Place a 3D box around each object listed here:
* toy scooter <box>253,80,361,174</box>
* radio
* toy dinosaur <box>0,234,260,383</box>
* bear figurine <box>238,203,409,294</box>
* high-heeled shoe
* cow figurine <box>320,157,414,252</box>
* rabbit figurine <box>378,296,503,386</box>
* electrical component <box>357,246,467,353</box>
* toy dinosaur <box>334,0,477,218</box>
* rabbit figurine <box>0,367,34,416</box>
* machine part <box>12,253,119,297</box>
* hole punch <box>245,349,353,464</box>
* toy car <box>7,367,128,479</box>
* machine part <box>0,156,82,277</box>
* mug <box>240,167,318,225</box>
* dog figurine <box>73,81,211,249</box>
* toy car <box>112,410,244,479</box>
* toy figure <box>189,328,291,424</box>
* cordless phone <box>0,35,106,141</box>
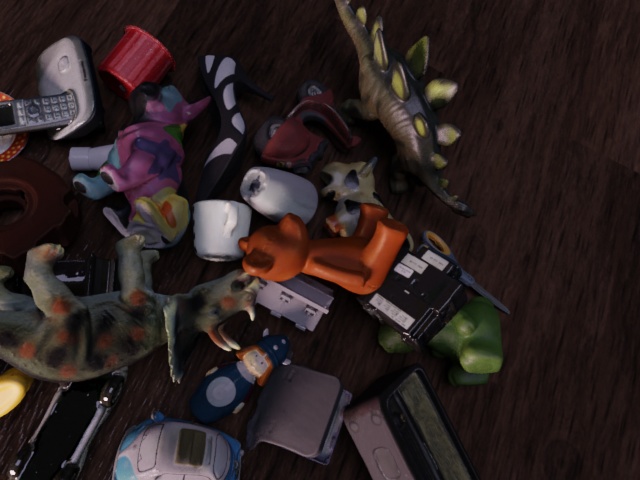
[{"bbox_3d":[-0.012,-0.168,0.865,0.135,0.075,0.184,38,64,1],"label":"toy scooter"},{"bbox_3d":[0.133,0.298,0.726,0.131,0.073,0.229,-15,74,-51],"label":"radio"},{"bbox_3d":[-0.280,0.103,0.654,0.405,0.131,0.192,-11,74,-29],"label":"toy dinosaur"},{"bbox_3d":[-0.003,0.002,0.720,0.196,0.120,0.131,16,105,-15],"label":"bear figurine"},{"bbox_3d":[-0.174,-0.181,0.831,0.145,0.086,0.249,26,67,2],"label":"high-heeled shoe"},{"bbox_3d":[0.069,-0.043,0.840,0.127,0.085,0.195,-36,82,-15],"label":"cow figurine"},{"bbox_3d":[0.175,0.126,0.799,0.170,0.121,0.159,6,67,4],"label":"rabbit figurine"},{"bbox_3d":[0.139,0.074,0.762,0.134,0.058,0.115,-46,55,-11],"label":"electrical component"},{"bbox_3d":[0.116,-0.234,0.850,0.105,0.198,0.471,-31,84,-23],"label":"toy dinosaur"},{"bbox_3d":[-0.440,0.176,0.651,0.162,0.122,0.173,2,87,-23],"label":"rabbit figurine"},{"bbox_3d":[-0.345,0.058,0.735,0.139,0.039,0.084,4,77,-14],"label":"machine part"},{"bbox_3d":[-0.023,0.236,0.739,0.116,0.092,0.142,12,68,26],"label":"hole punch"},{"bbox_3d":[-0.316,0.234,0.678,0.073,0.056,0.202,23,68,1],"label":"toy car"},{"bbox_3d":[-0.416,-0.034,0.713,0.179,0.056,0.179,6,56,-8],"label":"machine part"},{"bbox_3d":[-0.072,-0.073,0.796,0.110,0.107,0.080,30,93,33],"label":"mug"},{"bbox_3d":[-0.225,-0.118,0.775,0.191,0.109,0.219,51,51,-26],"label":"dog figurine"},{"bbox_3d":[-0.171,0.272,0.663,0.162,0.102,0.109,11,51,-10],"label":"toy car"},{"bbox_3d":[-0.104,0.183,0.723,0.154,0.058,0.064,-40,109,0],"label":"toy figure"},{"bbox_3d":[-0.412,-0.208,0.769,0.184,0.088,0.146,-13,77,-19],"label":"cordless phone"}]
